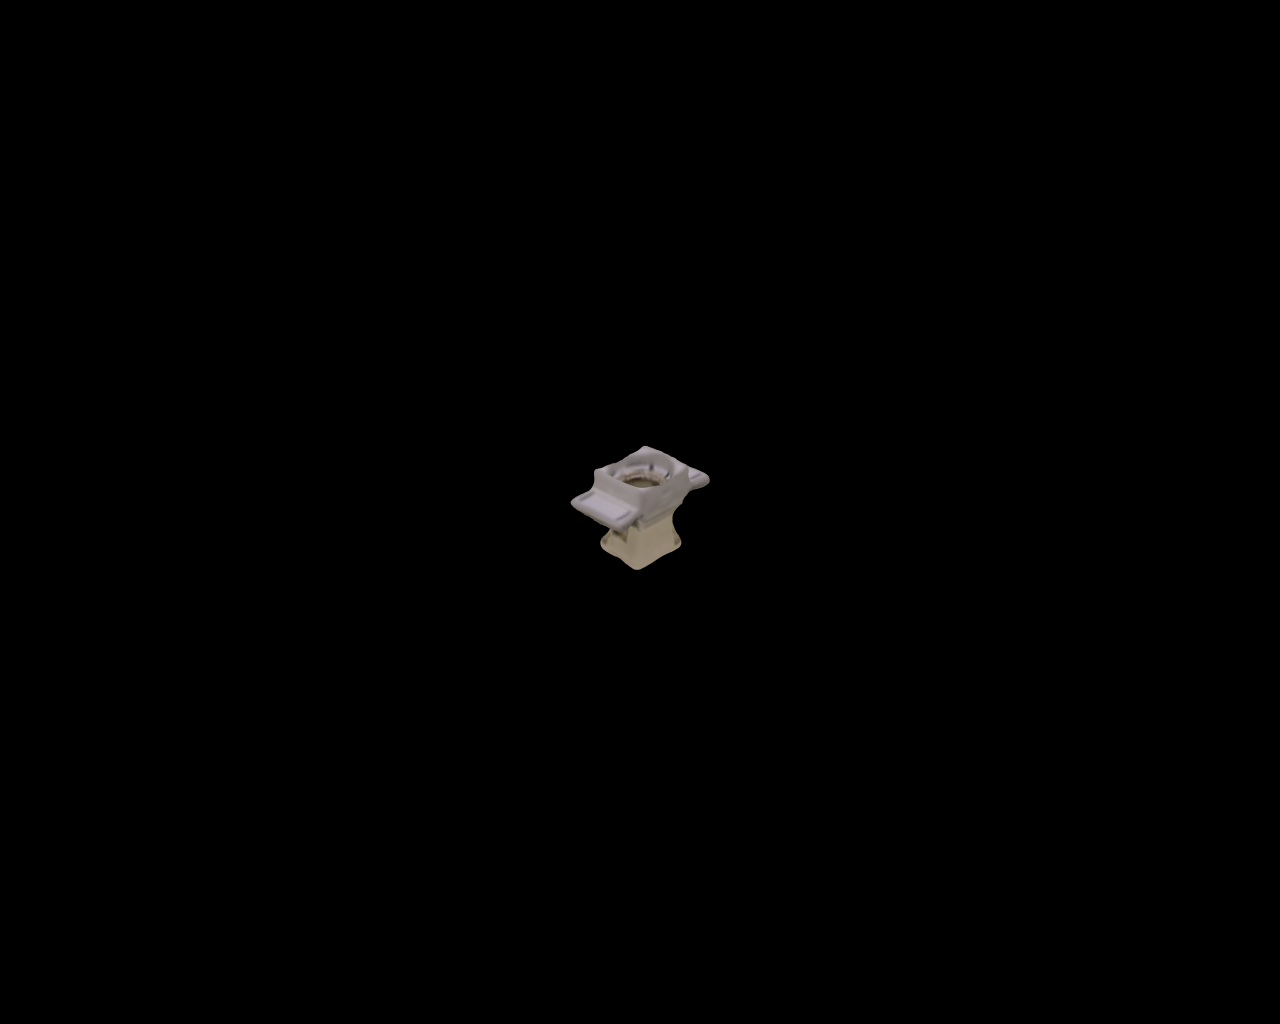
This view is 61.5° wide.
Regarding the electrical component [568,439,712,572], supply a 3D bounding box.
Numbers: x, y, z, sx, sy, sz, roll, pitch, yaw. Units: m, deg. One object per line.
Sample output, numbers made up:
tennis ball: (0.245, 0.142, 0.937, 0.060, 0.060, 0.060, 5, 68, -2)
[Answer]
electrical component: (0.001, -0.003, 0.650, 0.081, 0.063, 0.042, -27, 42, -36)
